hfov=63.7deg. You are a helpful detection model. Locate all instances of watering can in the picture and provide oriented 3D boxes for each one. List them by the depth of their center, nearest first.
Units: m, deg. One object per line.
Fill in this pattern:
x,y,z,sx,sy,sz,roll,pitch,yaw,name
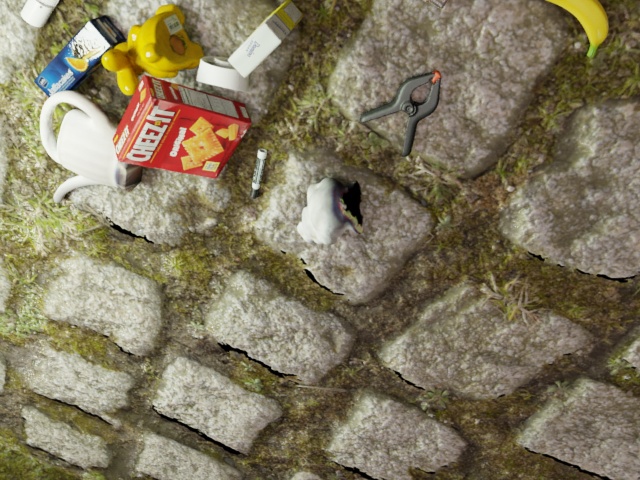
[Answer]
-0.498,-0.170,1.130,0.224,0.106,0.340,22,137,-5,watering can

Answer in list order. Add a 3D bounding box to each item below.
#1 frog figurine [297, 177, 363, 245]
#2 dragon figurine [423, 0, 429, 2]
0.003,-0.055,1.085,0.158,0.123,0.138,-18,84,32,frog figurine
0.249,-0.539,0.734,0.243,0.123,0.405,20,106,4,dragon figurine
